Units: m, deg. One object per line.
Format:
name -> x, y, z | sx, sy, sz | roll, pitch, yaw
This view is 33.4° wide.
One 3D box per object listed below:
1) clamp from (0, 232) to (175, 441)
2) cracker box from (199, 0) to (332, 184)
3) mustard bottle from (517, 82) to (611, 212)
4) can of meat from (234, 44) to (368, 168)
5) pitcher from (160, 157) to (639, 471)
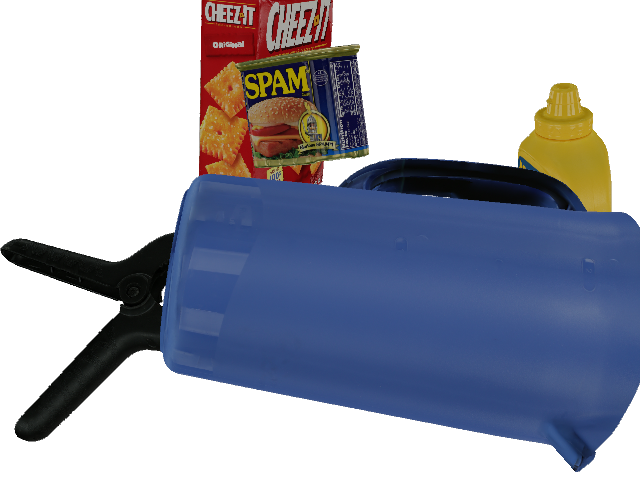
clamp -> -0.139, 0.039, 0.785 | 0.210, 0.164, 0.036 | -22, -30, -1
cracker box -> -0.050, -0.144, 1.054 | 0.072, 0.214, 0.164 | 12, 20, 22
mustard bottle -> 0.180, -0.024, 0.795 | 0.058, 0.192, 0.096 | -10, 27, -10
can of meat -> -0.013, -0.102, 0.824 | 0.102, 0.084, 0.057 | 0, 11, 43
pitcher -> 0.043, 0.025, 0.581 | 0.242, 0.145, 0.149 | 9, 8, -3
